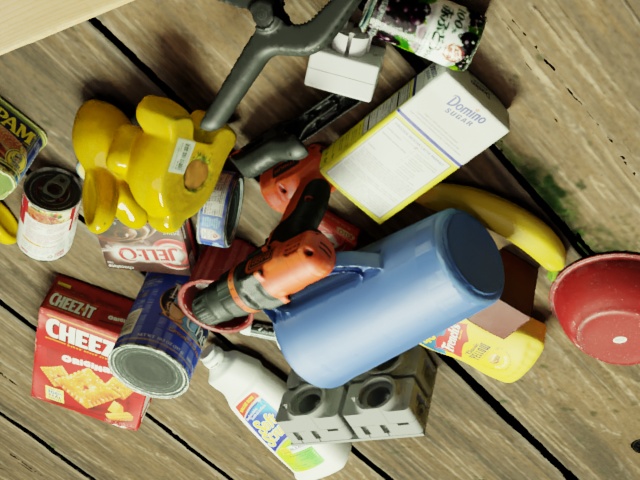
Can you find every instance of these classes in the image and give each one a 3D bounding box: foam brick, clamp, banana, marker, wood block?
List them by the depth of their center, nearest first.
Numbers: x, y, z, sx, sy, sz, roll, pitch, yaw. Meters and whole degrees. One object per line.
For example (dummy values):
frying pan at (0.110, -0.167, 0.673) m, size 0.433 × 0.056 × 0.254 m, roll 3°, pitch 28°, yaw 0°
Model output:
wood block at (-0.222, -0.248, 0.974) m, size 0.206 × 0.090 × 0.091 m, roll -14°, pitch 107°, yaw 30°
clamp at (-0.049, -0.196, 0.985) m, size 0.210 × 0.036 × 0.164 m, roll -10°, pitch 98°, yaw 21°
clamp at (-0.039, -0.096, 1.071) m, size 0.172 × 0.120 × 0.039 m, roll -28°, pitch 100°, yaw 42°
banana at (0.192, -0.014, 1.129) m, size 0.197 × 0.037 × 0.070 m, roll 31°, pitch 136°, yaw -14°
foam brick at (0.201, 0.059, 1.173) m, size 0.051 × 0.078 × 0.053 m, roll 31°, pitch 136°, yaw -12°
marker at (-0.070, 0.118, 1.372) m, size 0.121 × 0.020 × 0.020 m, roll 11°, pitch 137°, yaw 8°

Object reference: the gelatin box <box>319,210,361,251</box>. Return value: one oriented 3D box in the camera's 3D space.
gelatin box at (-0.008, 0.001, 1.220) m, size 0.073 × 0.030 × 0.089 m, roll 31°, pitch 137°, yaw -15°

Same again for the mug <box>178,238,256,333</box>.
mug at (-0.101, 0.052, 1.267) m, size 0.117 × 0.081 × 0.093 m, roll 6°, pitch 136°, yaw 13°

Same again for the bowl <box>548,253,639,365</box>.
bowl at (0.332, 0.089, 1.175) m, size 0.162 × 0.055 × 0.162 m, roll 10°, pitch 138°, yaw 9°

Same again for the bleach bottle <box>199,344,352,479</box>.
bleach bottle at (-0.072, 0.231, 1.461) m, size 0.103 × 0.068 × 0.250 m, roll -27°, pitch 119°, yaw 38°

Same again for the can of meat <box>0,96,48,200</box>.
can of meat at (-0.369, -0.107, 1.193) m, size 0.102 × 0.084 × 0.058 m, roll 40°, pitch 133°, yaw -22°

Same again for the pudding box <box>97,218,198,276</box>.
pudding box at (-0.208, -0.003, 1.279) m, size 0.113 × 0.039 × 0.090 m, roll 6°, pitch 137°, yaw 13°

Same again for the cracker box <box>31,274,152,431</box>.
cracker box at (-0.303, 0.161, 1.459) m, size 0.164 × 0.072 × 0.214 m, roll 19°, pitch 137°, yaw -2°

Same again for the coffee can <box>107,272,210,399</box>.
coffee can at (-0.188, 0.109, 1.313) m, size 0.103 × 0.140 × 0.103 m, roll 10°, pitch 137°, yaw 9°

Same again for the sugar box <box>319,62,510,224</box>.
sugar box at (0.092, -0.098, 1.056) m, size 0.093 × 0.048 × 0.176 m, roll 39°, pitch 123°, yaw -22°

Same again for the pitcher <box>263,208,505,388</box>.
pitcher at (0.065, 0.057, 1.132) m, size 0.243 × 0.149 × 0.145 m, roll -30°, pitch 90°, yaw 39°

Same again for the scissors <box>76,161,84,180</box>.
scissors at (-0.198, -0.059, 1.234) m, size 0.201 × 0.016 × 0.096 m, roll 37°, pitch 136°, yaw -19°

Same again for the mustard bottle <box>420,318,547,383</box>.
mustard bottle at (0.159, 0.098, 1.242) m, size 0.191 × 0.058 × 0.096 m, roll 24°, pitch 140°, yaw -6°

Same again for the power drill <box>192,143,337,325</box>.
power drill at (-0.046, -0.003, 1.112) m, size 0.185 × 0.187 × 0.057 m, roll -25°, pitch 124°, yaw 35°

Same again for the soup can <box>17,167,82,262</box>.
soup can at (-0.323, -0.029, 1.271) m, size 0.068 × 0.068 × 0.102 m, roll 22°, pitch 138°, yaw -4°

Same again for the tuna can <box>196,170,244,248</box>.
tuna can at (-0.110, -0.035, 1.176) m, size 0.034 × 0.086 × 0.086 m, roll 11°, pitch 137°, yaw 5°
